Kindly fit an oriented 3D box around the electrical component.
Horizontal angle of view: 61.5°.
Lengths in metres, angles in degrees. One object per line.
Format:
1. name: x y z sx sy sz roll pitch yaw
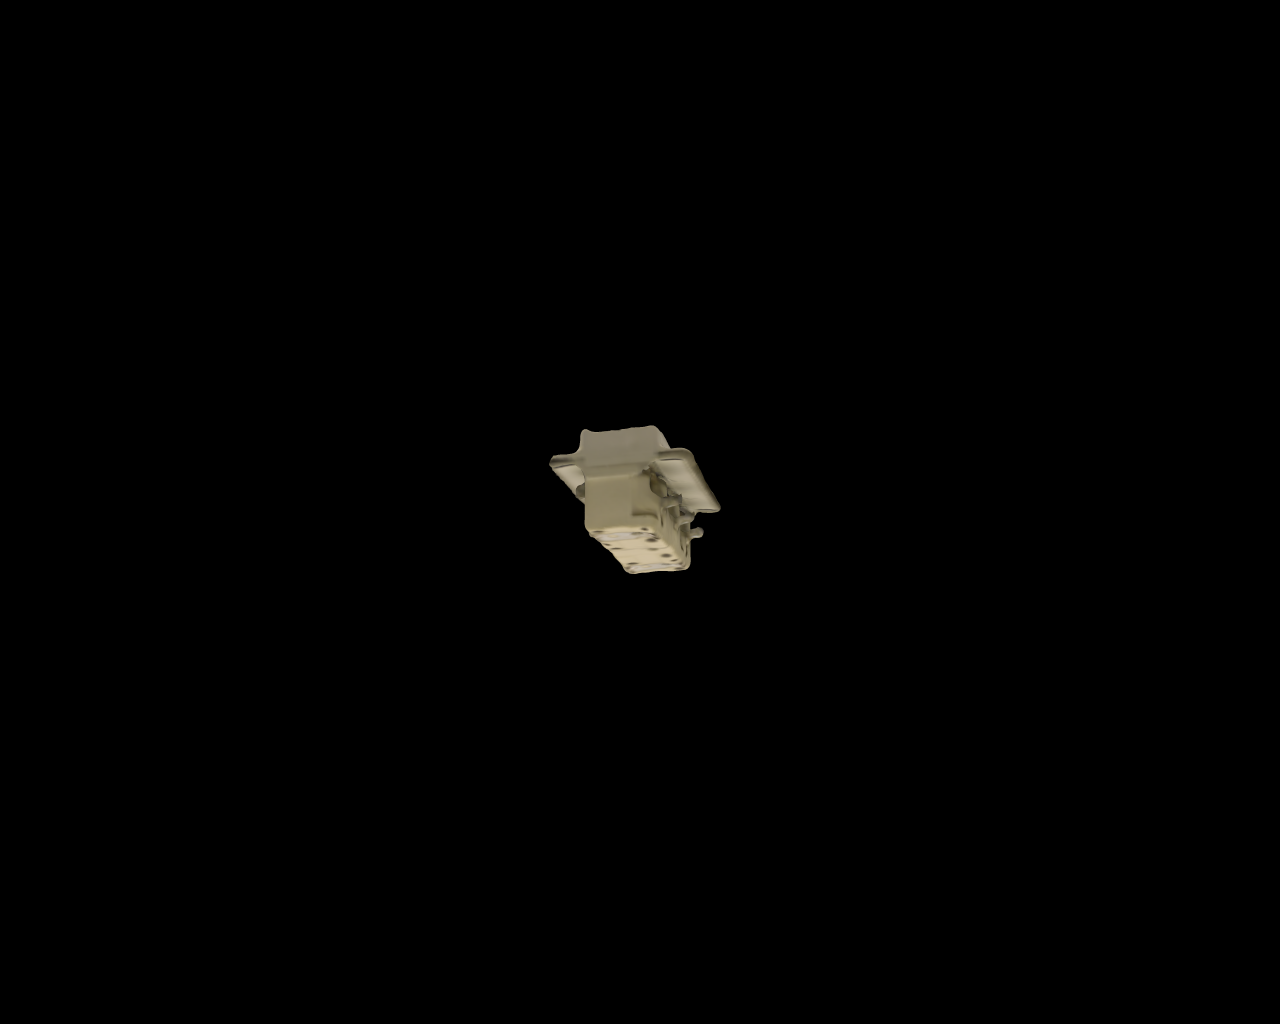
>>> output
1. electrical component: 0.001 -0.003 0.650 0.079 0.063 0.121 -3 -16 11
